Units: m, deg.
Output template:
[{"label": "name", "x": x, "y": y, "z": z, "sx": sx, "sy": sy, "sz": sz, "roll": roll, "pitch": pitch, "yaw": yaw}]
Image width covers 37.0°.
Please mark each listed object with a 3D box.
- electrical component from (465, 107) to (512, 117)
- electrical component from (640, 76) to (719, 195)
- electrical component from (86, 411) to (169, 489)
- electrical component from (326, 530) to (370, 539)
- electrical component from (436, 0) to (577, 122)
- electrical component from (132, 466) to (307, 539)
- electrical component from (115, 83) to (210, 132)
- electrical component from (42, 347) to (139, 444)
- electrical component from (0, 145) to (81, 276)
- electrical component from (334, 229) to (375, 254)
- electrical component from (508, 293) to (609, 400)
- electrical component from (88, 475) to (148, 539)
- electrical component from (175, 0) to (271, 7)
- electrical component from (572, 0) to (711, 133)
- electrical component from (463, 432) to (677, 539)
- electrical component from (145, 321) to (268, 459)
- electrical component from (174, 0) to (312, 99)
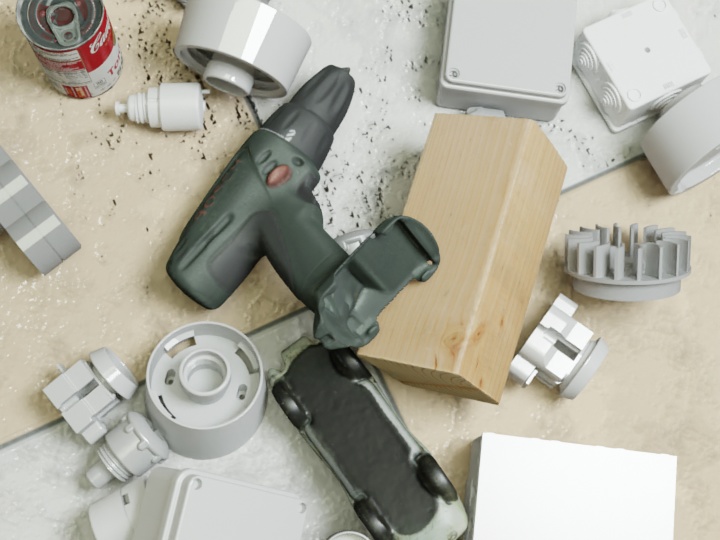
[{"label": "electrical component", "x": 0.119, "y": -0.119, "z": 0.919, "sx": 0.061, "sy": 0.035, "sz": 0.035, "roll": 6, "pitch": 76, "yaw": -4}, {"label": "electrical component", "x": 0.284, "y": -0.119, "z": 0.892, "sx": 0.108, "sy": 0.108, "sz": 0.060, "roll": -30, "pitch": 74, "yaw": -10}, {"label": "electrical component", "x": -0.183, "y": 0.143, "z": 0.834, "sx": 0.062, "sy": 0.048, "sz": 0.048, "roll": -39, "pitch": 81, "yaw": -4}, {"label": "electrical component", "x": -0.022, "y": 0.230, "z": 0.804, "sx": 0.044, "sy": 0.077, "sz": 0.079, "roll": 44, "pitch": 79, "yaw": 8}, {"label": "electrical component", "x": 0.125, "y": -0.192, "z": 0.925, "sx": 0.109, "sy": 0.056, "sz": 0.108, "roll": 8, "pitch": 76, "yaw": -1}, {"label": "electrical component", "x": -0.102, "y": 0.193, "z": 0.792, "sx": 0.113, "sy": 0.057, "sz": 0.078, "roll": 22, "pitch": 73, "yaw": -35}, {"label": "electrical component", "x": -0.166, "y": -0.137, "z": 0.904, "sx": 0.078, "sy": 0.040, "sz": 0.040, "roll": -2, "pitch": 77, "yaw": -3}, {"label": "electrical component", "x": -0.209, "y": 0.093, "z": 0.844, "sx": 0.055, "sy": 0.048, "sz": 0.066, "roll": -40, "pitch": 82, "yaw": -4}, {"label": "electrical component", "x": -0.297, "y": -0.049, "z": 0.870, "sx": 0.074, "sy": 0.052, "sz": 0.138, "roll": -39, "pitch": 81, "yaw": -11}, {"label": "electrical component", "x": 0.000, "y": 0.000, "z": 0.879, "sx": 0.048, "sy": 0.048, "sz": 0.062, "roll": -17, "pitch": 85, "yaw": -7}, {"label": "electrical component", "x": 0.162, "y": 0.067, "z": 0.864, "sx": 0.057, "sy": 0.058, "sz": 0.078, "roll": 36, "pitch": 77, "yaw": 8}, {"label": "electrical component", "x": -0.175, "y": 0.191, "z": 0.818, "sx": 0.047, "sy": 0.055, "sz": 0.055, "roll": -24, "pitch": 79, "yaw": -5}, {"label": "electrical component", "x": -0.114, "y": -0.266, "z": 0.934, "sx": 0.100, "sy": 0.048, "sz": 0.099, "roll": 22, "pitch": 76, "yaw": 2}, {"label": "electrical component", "x": 0.242, "y": -0.181, "z": 0.932, "sx": 0.100, "sy": 0.048, "sz": 0.099, "roll": -25, "pitch": 78, "yaw": -9}, {"label": "electrical component", "x": 0.160, "y": 0.181, "z": 0.834, "sx": 0.150, "sy": 0.061, "sz": 0.089, "roll": 7, "pitch": 76, "yaw": -1}, {"label": "electrical component", "x": -0.122, "y": 0.093, "z": 0.852, "sx": 0.099, "sy": 0.064, "sz": 0.099, "roll": 3, "pitch": 63, "yaw": -5}, {"label": "electrical component", "x": -0.101, "y": -0.178, "z": 0.886, "sx": 0.108, "sy": 0.108, "sz": 0.060, "roll": 19, "pitch": 82, "yaw": 2}]
